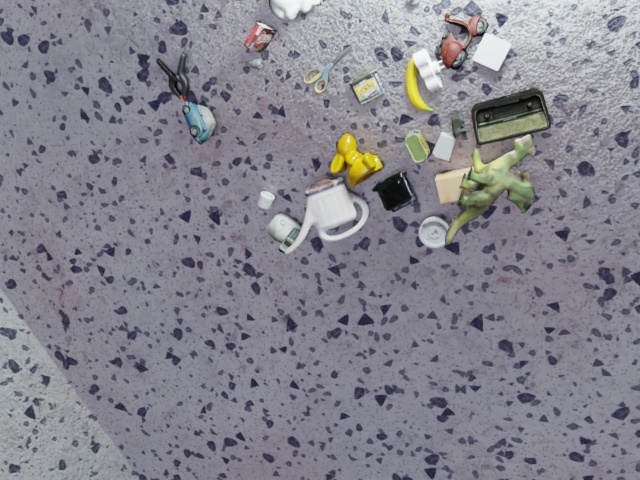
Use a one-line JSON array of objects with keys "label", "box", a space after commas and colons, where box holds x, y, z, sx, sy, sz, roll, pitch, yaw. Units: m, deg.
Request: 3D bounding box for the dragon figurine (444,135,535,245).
[{"label": "dragon figurine", "box": [0.563, -0.146, 1.637, 0.243, 0.124, 0.403, 14, 112, 2]}]

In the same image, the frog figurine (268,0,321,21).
[{"label": "frog figurine", "box": [-0.084, -0.786, 1.687, 0.160, 0.122, 0.137, 19, 94, 20]}]

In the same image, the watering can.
[{"label": "watering can", "box": [0.006, -0.093, 1.847, 0.349, 0.104, 0.224, -21, 93, -13]}]
